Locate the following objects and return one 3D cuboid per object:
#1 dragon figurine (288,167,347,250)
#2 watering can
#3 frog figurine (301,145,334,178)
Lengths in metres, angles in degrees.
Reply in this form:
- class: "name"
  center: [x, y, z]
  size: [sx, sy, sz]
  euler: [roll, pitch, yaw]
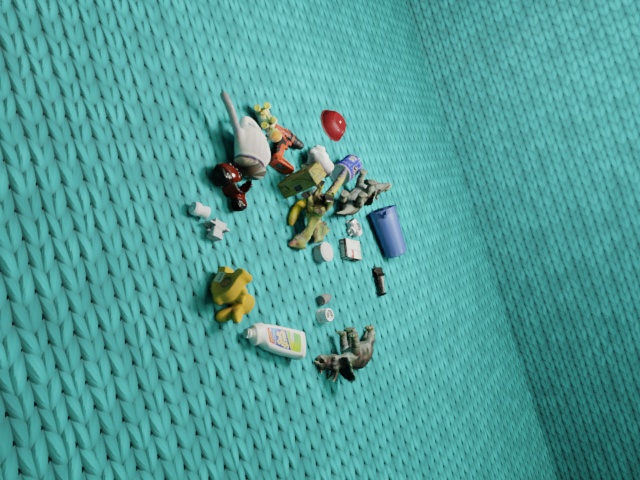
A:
- class: "dragon figurine"
  center: [0.006, -0.104, 2.074]
  size: [0.418, 0.123, 0.237]
  euler: [-44, 149, -40]
- class: "watering can"
  center: [-0.267, -0.352, 1.834]
  size: [0.342, 0.103, 0.229]
  euler: [44, 39, -57]
- class: "frog figurine"
  center: [0.004, -0.341, 2.199]
  size: [0.136, 0.121, 0.163]
  euler: [35, 58, -14]
